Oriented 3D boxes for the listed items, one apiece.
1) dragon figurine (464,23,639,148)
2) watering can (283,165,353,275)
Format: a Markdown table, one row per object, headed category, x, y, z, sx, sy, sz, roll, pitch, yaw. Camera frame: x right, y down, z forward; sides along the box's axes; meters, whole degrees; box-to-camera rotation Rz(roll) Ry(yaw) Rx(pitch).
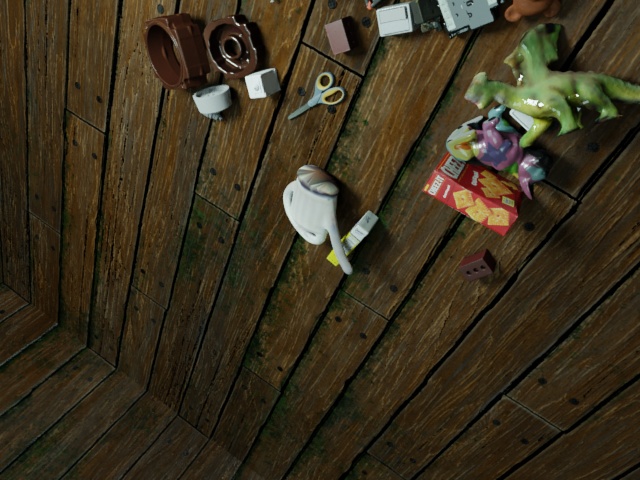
| category | x | y | z | sx | sy | sz | roll | pitch | yaw |
| --- | --- | --- | --- | --- | --- | --- | --- | --- | --- |
| dragon figurine | 0.495 | -0.334 | 1.049 | 0.410 | 0.122 | 0.243 | -20 | 86 | 1 |
| watering can | 0.004 | -0.074 | 1.478 | 0.353 | 0.105 | 0.219 | 43 | 134 | 36 |
